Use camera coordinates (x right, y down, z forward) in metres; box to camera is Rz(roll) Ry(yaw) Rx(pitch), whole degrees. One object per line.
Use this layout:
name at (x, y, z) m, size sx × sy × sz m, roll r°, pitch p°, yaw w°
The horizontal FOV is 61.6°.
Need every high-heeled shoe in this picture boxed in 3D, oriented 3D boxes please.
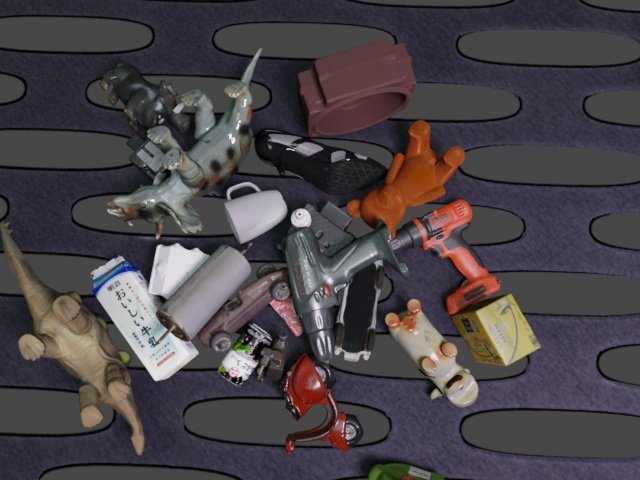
high-heeled shoe at (-0.001, -0.162, 1.040) m, size 0.249 × 0.086 × 0.145 m, roll 1°, pitch 41°, yaw -20°

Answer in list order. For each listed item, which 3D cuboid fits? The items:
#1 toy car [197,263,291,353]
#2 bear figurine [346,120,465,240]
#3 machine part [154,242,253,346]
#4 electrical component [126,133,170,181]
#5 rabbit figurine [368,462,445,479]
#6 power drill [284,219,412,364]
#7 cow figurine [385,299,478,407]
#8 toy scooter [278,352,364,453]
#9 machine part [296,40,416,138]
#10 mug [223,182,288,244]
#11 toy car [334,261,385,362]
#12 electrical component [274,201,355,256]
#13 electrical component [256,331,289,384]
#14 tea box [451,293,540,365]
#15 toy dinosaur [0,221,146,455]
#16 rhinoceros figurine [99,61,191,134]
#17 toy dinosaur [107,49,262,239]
toy car at (-0.136, 0.115, 0.962) m, size 0.202 × 0.089 × 0.053 m, roll -40°, pitch 123°, yaw -4°
bear figurine at (0.148, -0.101, 0.971) m, size 0.196 × 0.131 × 0.120 m, roll -38°, pitch 70°, yaw -21°
machine part at (-0.199, 0.090, 0.932) m, size 0.079 × 0.079 × 0.243 m, roll 35°, pitch 59°, yaw 7°
electrical component at (-0.328, -0.166, 1.040) m, size 0.075 × 0.047 × 0.119 m, roll -43°, pitch 83°, yaw -7°
rabbit figurine at (0.120, 0.470, 0.885) m, size 0.159 × 0.121 × 0.170 m, roll 12°, pitch 95°, yaw 7°
power drill at (0.048, 0.071, 0.920) m, size 0.207 × 0.086 × 0.232 m, roll -24°, pitch 81°, yaw 11°
cow figurine at (0.196, 0.206, 0.937) m, size 0.085 × 0.127 × 0.195 m, roll -37°, pitch 67°, yaw -6°
toy scooter at (-0.018, 0.295, 0.937) m, size 0.135 × 0.075 × 0.184 m, roll -27°, pitch 85°, yaw -5°
machine part at (0.063, -0.263, 0.973) m, size 0.201 × 0.201 × 0.087 m, roll -17°, pitch 82°, yaw -3°
mug at (-0.122, -0.059, 1.007) m, size 0.107 × 0.080 × 0.109 m, roll -21°, pitch 69°, yaw -13°
toy car at (0.071, 0.118, 0.978) m, size 0.073 × 0.056 × 0.201 m, roll 10°, pitch 81°, yaw -4°
electrical component at (-0.002, -0.003, 1.000) m, size 0.115 × 0.058 × 0.134 m, roll 36°, pitch 83°, yaw 5°
electrical component at (-0.085, 0.212, 0.945) m, size 0.045 × 0.102 × 0.078 m, roll 11°, pitch 58°, yaw -4°
tea box at (0.291, 0.152, 0.909) m, size 0.068 × 0.169 × 0.098 m, roll -27°, pitch 79°, yaw -4°
toy dinosaur at (-0.420, 0.155, 0.900) m, size 0.105 × 0.198 × 0.471 m, roll -32°, pitch 91°, yaw -14°
rhinoceros figurine at (-0.338, -0.270, 1.051) m, size 0.190 × 0.073 × 0.112 m, roll 40°, pitch 72°, yaw 9°
toy dinosaur at (-0.202, -0.162, 0.995) m, size 0.131 × 0.192 × 0.405 m, roll 30°, pitch 65°, yaw 26°
